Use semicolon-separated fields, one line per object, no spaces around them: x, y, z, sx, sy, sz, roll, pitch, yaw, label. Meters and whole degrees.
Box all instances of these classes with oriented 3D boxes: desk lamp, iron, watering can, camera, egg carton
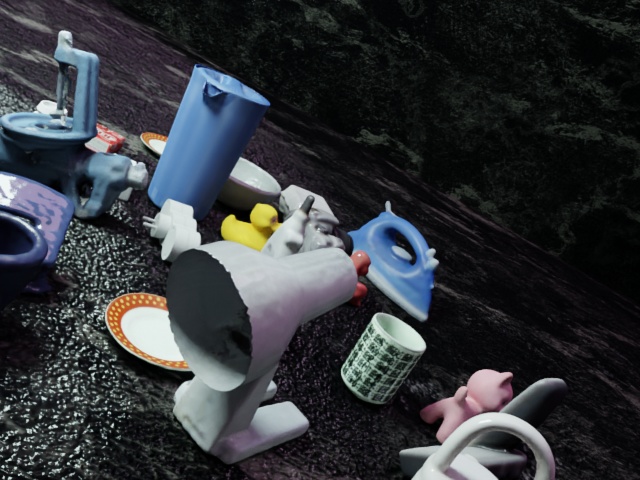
-0.061;0.098;0.543;0.117;0.213;0.204;41;21;29;desk lamp
0.171;0.035;1.182;0.119;0.141;0.257;12;26;-44;iron
0.127;0.238;0.495;0.101;0.194;0.172;26;19;-13;watering can
0.010;0.004;1.080;0.137;0.100;0.142;15;24;-39;camera
-0.030;-0.057;1.231;0.107;0.069;0.150;21;20;-26;egg carton

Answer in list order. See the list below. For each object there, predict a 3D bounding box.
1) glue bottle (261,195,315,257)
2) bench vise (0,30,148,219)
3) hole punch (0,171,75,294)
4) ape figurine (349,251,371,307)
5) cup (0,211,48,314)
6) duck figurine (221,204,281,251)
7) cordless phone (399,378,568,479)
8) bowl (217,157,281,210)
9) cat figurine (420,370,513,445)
-0.052;0.008;0.859;0.037;0.173;0.078;21;20;-27;glue bottle
-0.327;-0.156;0.789;0.208;0.219;0.121;22;20;-25;bench vise
-0.326;-0.009;0.610;0.109;0.091;0.101;21;20;-25;hole punch
0.059;0.061;1.019;0.076;0.092;0.077;26;19;-14;ape figurine
-0.318;0.023;0.532;0.092;0.095;0.117;8;28;-49;cup
-0.111;-0.024;0.991;0.105;0.086;0.077;24;19;-17;duck figurine
0.191;0.221;0.654;0.148;0.185;0.094;13;25;-43;cordless phone
-0.166;-0.108;1.145;0.168;0.074;0.167;27;18;-10;bowl
0.218;0.222;0.800;0.128;0.117;0.067;12;25;-43;cat figurine
